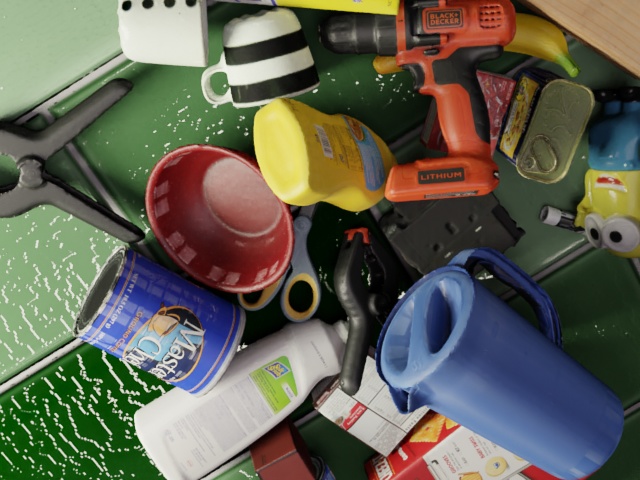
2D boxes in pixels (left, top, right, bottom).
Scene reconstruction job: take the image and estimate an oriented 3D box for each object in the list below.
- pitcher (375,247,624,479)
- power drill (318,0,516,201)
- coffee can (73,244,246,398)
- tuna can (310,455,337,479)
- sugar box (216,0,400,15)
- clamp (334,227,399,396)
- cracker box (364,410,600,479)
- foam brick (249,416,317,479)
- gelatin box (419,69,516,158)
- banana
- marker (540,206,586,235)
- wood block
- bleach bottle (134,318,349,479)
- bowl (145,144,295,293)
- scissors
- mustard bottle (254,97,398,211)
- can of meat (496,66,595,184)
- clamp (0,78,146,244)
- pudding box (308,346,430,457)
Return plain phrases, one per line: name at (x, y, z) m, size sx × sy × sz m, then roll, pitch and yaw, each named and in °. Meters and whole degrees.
pitcher at (0.188, 0.130, 1.055) m, size 0.242 × 0.145 × 0.149 m, roll 34°, pitch 113°, yaw -24°
power drill at (0.093, -0.132, 0.992) m, size 0.184 × 0.057 × 0.187 m, roll -3°, pitch 87°, yaw 8°
coffee can at (-0.160, 0.081, 1.065) m, size 0.140 × 0.103 × 0.103 m, roll 30°, pitch 102°, yaw -19°
tuna can at (-0.024, 0.277, 1.175) m, size 0.086 × 0.086 × 0.033 m, roll -30°, pitch 112°, yaw 1°
sugar box at (-0.015, -0.250, 0.948) m, size 0.176 × 0.048 × 0.093 m, roll 3°, pitch 151°, yaw 5°
clamp at (0.063, 0.071, 1.120) m, size 0.120 × 0.039 × 0.171 m, roll -4°, pitch 91°, yaw -45°
cracker box at (0.183, 0.256, 1.215) m, size 0.214 × 0.072 × 0.164 m, roll -39°, pitch 112°, yaw 6°
foam brick at (-0.042, 0.237, 1.161) m, size 0.053 × 0.078 × 0.051 m, roll -29°, pitch 114°, yaw 2°
gelatin box at (0.149, -0.129, 1.082) m, size 0.073 × 0.030 × 0.089 m, roll 11°, pitch 108°, yaw -15°
banana at (0.152, -0.192, 1.037) m, size 0.198 × 0.069 × 0.037 m, roll 1°, pitch 139°, yaw 10°
marker at (0.296, -0.013, 1.161) m, size 0.121 × 0.020 × 0.020 m, roll 15°, pitch 107°, yaw -16°
wood block at (0.268, -0.237, 1.032) m, size 0.206 × 0.091 × 0.090 m, roll 27°, pitch 103°, yaw -19°
bleach bottle at (-0.067, 0.163, 1.137) m, size 0.251 × 0.068 × 0.102 m, roll -30°, pitch 115°, yaw -1°
bowl at (-0.087, -0.030, 1.039) m, size 0.162 × 0.055 × 0.162 m, roll 13°, pitch 124°, yaw 19°
scissors at (-0.007, 0.001, 1.101) m, size 0.096 × 0.016 × 0.202 m, roll 38°, pitch 100°, yaw -4°
mustard bottle at (0.019, -0.076, 1.023) m, size 0.058 × 0.096 × 0.191 m, roll -30°, pitch 160°, yaw 31°
can of meat at (0.220, -0.118, 1.071) m, size 0.057 × 0.084 × 0.102 m, roll 13°, pitch 107°, yaw -16°
clamp at (-0.269, -0.078, 1.018) m, size 0.209 × 0.036 × 0.165 m, roll 3°, pitch 109°, yaw -10°
pudding box at (0.059, 0.175, 1.178) m, size 0.113 × 0.039 × 0.090 m, roll 36°, pitch 100°, yaw -23°
